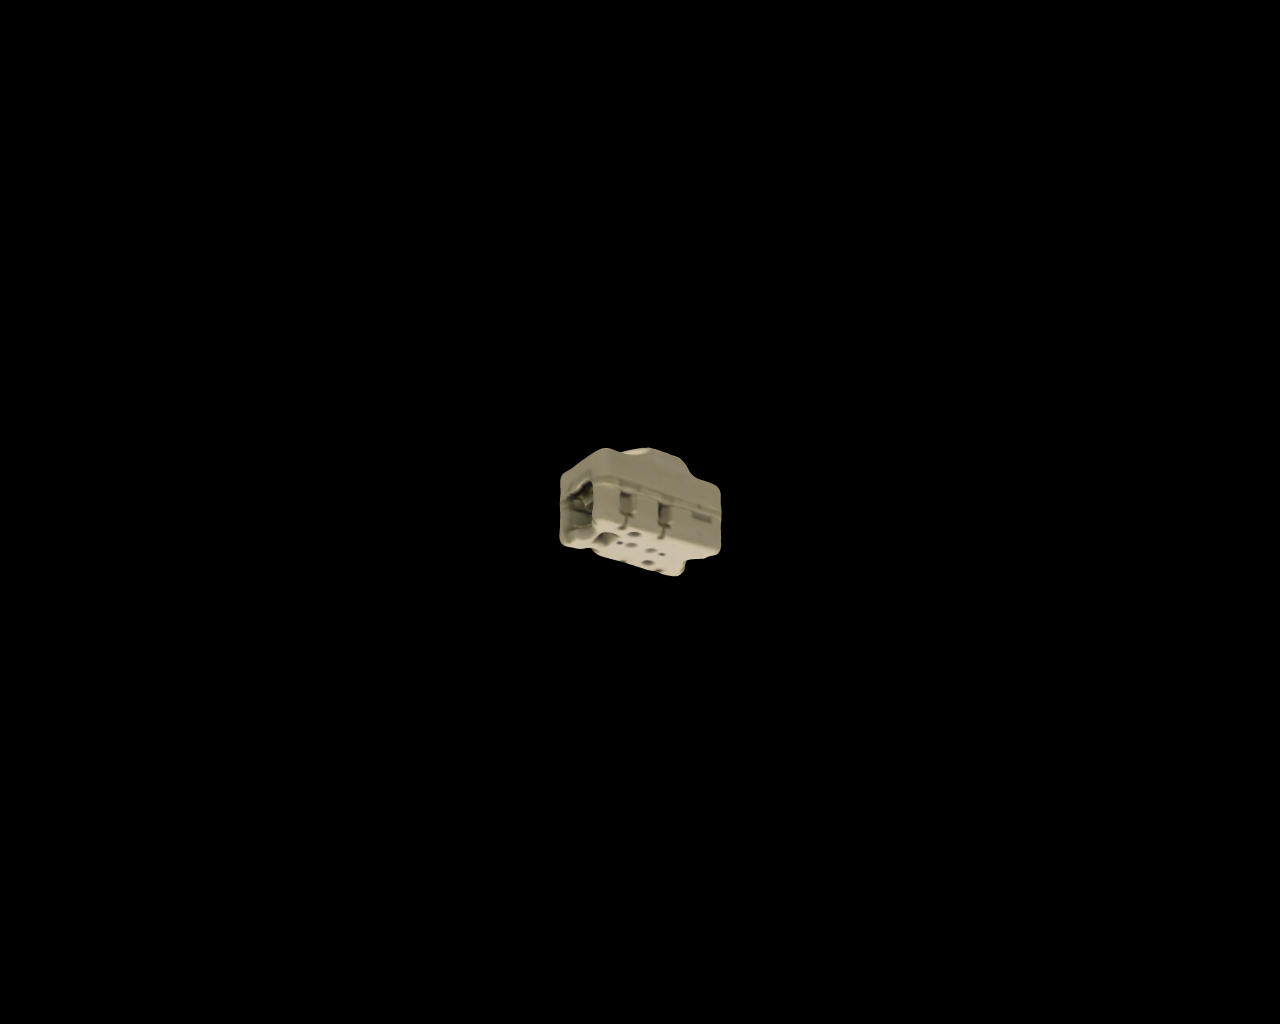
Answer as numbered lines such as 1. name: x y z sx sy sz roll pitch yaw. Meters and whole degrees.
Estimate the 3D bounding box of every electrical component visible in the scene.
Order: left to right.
1. electrical component: 0.001 -0.003 0.650 0.089 0.056 0.050 18 -32 -31
